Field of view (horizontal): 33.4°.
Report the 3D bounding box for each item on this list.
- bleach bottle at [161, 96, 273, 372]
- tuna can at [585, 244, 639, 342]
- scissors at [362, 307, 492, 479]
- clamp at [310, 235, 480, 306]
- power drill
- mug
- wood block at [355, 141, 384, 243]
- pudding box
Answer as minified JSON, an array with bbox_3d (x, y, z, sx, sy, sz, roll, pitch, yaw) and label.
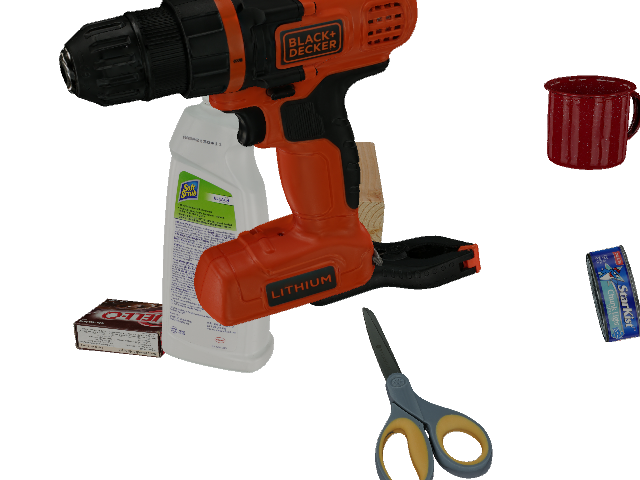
[{"bbox_3d":[-0.083,-0.015,0.918,0.102,0.251,0.068,10,23,11],"label":"bleach bottle"},{"bbox_3d":[0.268,0.049,0.976,0.034,0.086,0.086,-12,-2,10],"label":"tuna can"},{"bbox_3d":[0.081,0.120,0.839,0.096,0.016,0.201,-2,40,4],"label":"scissors"},{"bbox_3d":[0.068,0.028,1.052,0.172,0.039,0.120,-3,33,25],"label":"clamp"},{"bbox_3d":[-0.036,-0.046,0.566,0.184,0.188,0.057,-15,39,-19],"label":"power drill"},{"bbox_3d":[0.291,-0.125,1.123,0.117,0.081,0.093,-12,23,-25],"label":"mug"},{"bbox_3d":[0.037,-0.061,1.521,0.091,0.090,0.206,2,28,-3],"label":"wood block"},{"bbox_3d":[-0.226,0.105,1.285,0.114,0.039,0.090,2,15,15],"label":"pudding box"}]
